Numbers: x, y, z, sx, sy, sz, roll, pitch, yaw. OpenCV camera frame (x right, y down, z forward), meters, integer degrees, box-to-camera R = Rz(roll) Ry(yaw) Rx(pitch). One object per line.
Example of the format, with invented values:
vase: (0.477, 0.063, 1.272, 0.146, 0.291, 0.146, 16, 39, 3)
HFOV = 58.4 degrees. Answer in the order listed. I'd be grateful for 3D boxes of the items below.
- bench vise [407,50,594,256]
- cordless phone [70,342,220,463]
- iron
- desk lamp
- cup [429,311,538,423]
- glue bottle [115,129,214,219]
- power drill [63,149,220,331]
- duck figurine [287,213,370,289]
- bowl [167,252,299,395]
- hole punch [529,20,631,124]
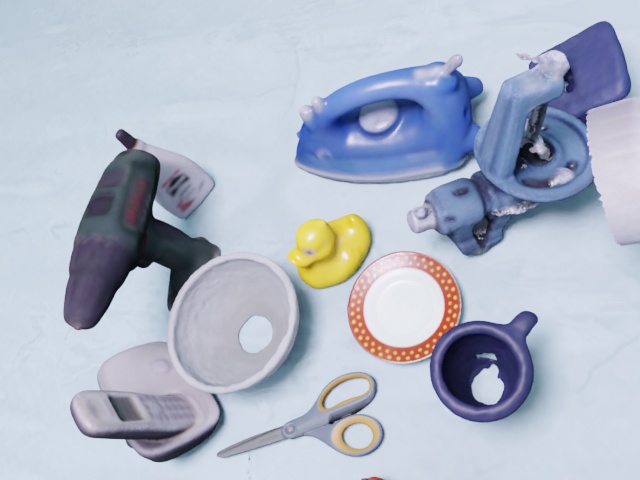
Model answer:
bench vise: (0.183, -0.069, 0.556, 0.207, 0.220, 0.121, -45, 58, -1)
cordless phone: (-0.208, 0.168, 0.631, 0.094, 0.185, 0.147, -47, 59, -3)
iron: (0.064, -0.147, 0.686, 0.257, 0.142, 0.118, -9, 64, 19)
desk lamp: (0.334, -0.046, 0.487, 0.202, 0.214, 0.118, -5, 65, 21)
cup: (0.167, 0.122, 0.550, 0.118, 0.095, 0.091, -47, 59, -3)
glue bottle: (-0.212, -0.094, 0.758, 0.037, 0.174, 0.078, 34, 83, 31)
power drill: (-0.205, 0.018, 0.683, 0.075, 0.209, 0.229, -10, 64, 18)
duck figurine: (0.006, 0.002, 0.676, 0.104, 0.086, 0.077, -41, 58, 1)
bowl: (-0.091, 0.102, 0.677, 0.167, 0.075, 0.167, -9, 64, 19)
hole punch: (0.283, -0.170, 0.636, 0.101, 0.091, 0.108, -11, 64, 18)
